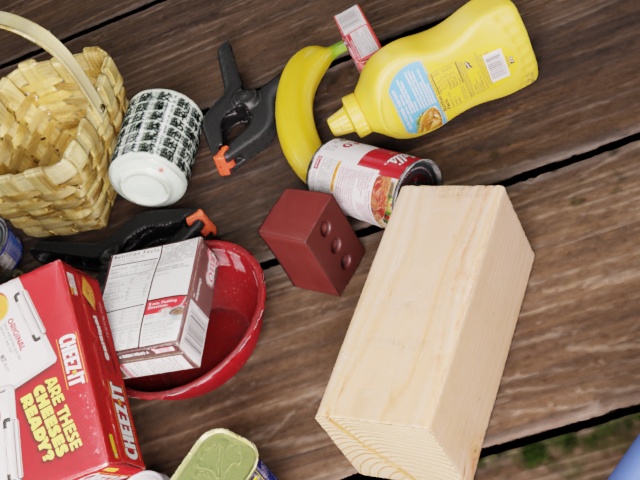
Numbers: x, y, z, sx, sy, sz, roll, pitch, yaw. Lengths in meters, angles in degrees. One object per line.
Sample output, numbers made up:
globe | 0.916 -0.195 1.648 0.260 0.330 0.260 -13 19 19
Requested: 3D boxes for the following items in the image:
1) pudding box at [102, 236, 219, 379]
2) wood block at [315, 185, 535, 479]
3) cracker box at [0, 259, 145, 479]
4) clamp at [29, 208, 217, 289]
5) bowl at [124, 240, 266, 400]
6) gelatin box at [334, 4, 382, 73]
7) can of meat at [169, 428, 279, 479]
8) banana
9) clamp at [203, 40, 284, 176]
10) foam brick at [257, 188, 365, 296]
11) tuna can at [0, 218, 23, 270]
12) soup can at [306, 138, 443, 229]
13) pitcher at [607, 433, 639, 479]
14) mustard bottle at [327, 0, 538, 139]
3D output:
pudding box | -0.136 0.056 0.876 0.090 0.039 0.113 -12 46 21
wood block | 0.083 0.066 0.788 0.090 0.090 0.206 1 53 31
cracker box | -0.256 0.133 0.816 0.214 0.072 0.164 -23 69 11
clamp | -0.198 0.021 1.024 0.210 0.036 0.165 -31 44 7
bowl | -0.109 0.078 0.909 0.162 0.055 0.162 -15 46 16
gelatin box | 0.048 -0.173 1.032 0.030 0.073 0.089 -26 44 6
can of meat | -0.069 0.200 0.758 0.058 0.084 0.102 17 61 38
banana | -0.010 -0.123 1.032 0.070 0.037 0.197 -7 56 16
clamp | -0.062 -0.140 1.091 0.120 0.039 0.171 -3 57 20
foam brick | -0.006 0.001 0.905 0.051 0.078 0.053 10 57 37
tuna can | -0.354 0.017 1.116 0.086 0.033 0.086 -15 46 17
soup can | 0.046 -0.047 0.925 0.102 0.068 0.068 19 63 39
pitcher | 0.231 0.166 0.602 0.242 0.145 0.149 -48 34 -11
mustard bottle | 0.095 -0.144 0.963 0.192 0.096 0.058 -26 45 6
